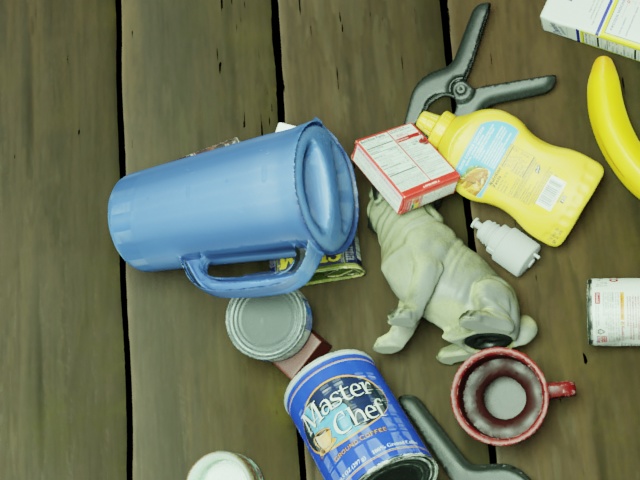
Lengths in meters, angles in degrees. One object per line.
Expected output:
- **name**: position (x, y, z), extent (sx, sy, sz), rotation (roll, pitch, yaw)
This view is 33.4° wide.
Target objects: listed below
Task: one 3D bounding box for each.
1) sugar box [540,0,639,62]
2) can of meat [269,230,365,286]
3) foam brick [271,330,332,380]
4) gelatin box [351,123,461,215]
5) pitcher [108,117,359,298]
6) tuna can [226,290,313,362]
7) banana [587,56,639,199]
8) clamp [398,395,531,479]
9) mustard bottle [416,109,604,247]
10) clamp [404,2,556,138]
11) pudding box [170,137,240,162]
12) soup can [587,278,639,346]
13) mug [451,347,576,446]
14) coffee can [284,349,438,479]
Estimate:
- **sugar box**: position (0.329, -0.238, 1.106), extent (0.176, 0.048, 0.093), rotation (24, 86, 22)
- **can of meat**: position (-0.007, 0.001, 1.146), extent (0.102, 0.057, 0.084), rotation (-10, 76, 14)
- **foam brick**: position (-0.035, 0.107, 1.135), extent (0.078, 0.051, 0.053), rotation (40, 90, 19)
- **gelatin box**: position (0.086, -0.074, 1.081), extent (0.073, 0.030, 0.089), rotation (-22, 57, -27)
- **pitcher**: position (-0.093, -0.025, 1.083), extent (0.243, 0.149, 0.145), rotation (-10, 105, 28)
- **tuna can**: position (-0.051, 0.082, 1.098), extent (0.086, 0.033, 0.086), rotation (-3, 77, 14)
- **banana**: position (0.321, -0.097, 1.087), extent (0.069, 0.037, 0.198), rotation (-30, 73, -12)
- **clamp**: position (0.141, 0.269, 1.060), extent (0.210, 0.036, 0.164), rotation (23, 87, 22)
- **mustard bottle**: position (0.184, -0.079, 1.093), extent (0.192, 0.058, 0.096), rotation (31, 103, 11)
- **clamp**: position (0.151, -0.170, 1.144), extent (0.171, 0.039, 0.120), rotation (-31, 74, 8)
- **pudding box**: position (-0.114, -0.047, 1.195), extent (0.090, 0.039, 0.113), rotation (-19, 74, 12)
- **soup can**: position (0.313, 0.070, 1.036), extent (0.102, 0.068, 0.068), rotation (-1, 79, 16)
- **mug**: position (0.192, 0.153, 1.046), extent (0.117, 0.081, 0.093), rotation (-13, 76, 13)
- **coffee can**: position (0.038, 0.192, 1.046), extent (0.103, 0.102, 0.140), rotation (-38, 49, 6)
